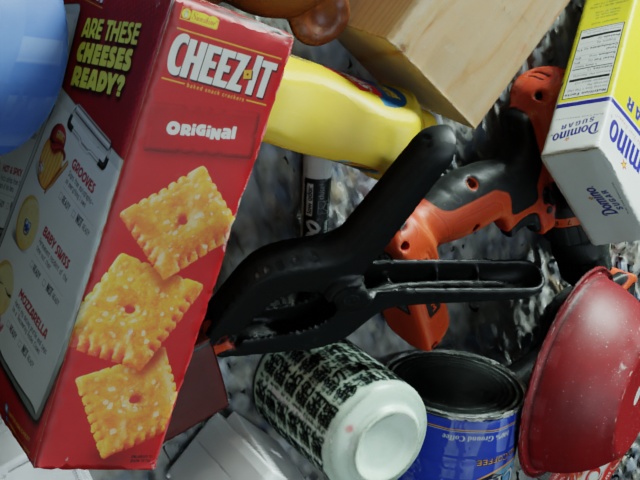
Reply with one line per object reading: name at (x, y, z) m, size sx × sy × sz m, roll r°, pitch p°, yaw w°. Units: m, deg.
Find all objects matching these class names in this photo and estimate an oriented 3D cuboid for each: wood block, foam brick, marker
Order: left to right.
foam brick at (-0.103, 0.086, 0.642) m, size 0.078 × 0.053 × 0.051 m, roll -27°, pitch 123°, yaw -19°
marker at (-0.005, 0.001, 0.689) m, size 0.020 × 0.020 × 0.121 m, roll -10°, pitch 116°, yaw -29°
wood block at (0.103, -0.183, 0.633) m, size 0.090 × 0.091 × 0.206 m, roll 38°, pitch 88°, yaw -37°

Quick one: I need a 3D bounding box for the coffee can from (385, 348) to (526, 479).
coffee can at (0.087, 0.163, 0.765) m, size 0.102 × 0.103 × 0.140 m, roll -7°, pitch 113°, yaw -31°

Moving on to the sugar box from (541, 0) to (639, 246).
sugar box at (0.200, -0.093, 0.711) m, size 0.093 × 0.048 × 0.176 m, roll 49°, pitch 47°, yaw -37°

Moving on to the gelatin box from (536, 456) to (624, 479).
gelatin box at (0.227, 0.175, 0.907) m, size 0.073 × 0.030 × 0.089 m, roll 31°, pitch 92°, yaw -38°

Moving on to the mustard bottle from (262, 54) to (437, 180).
mustard bottle at (0.000, -0.073, 0.610) m, size 0.191 × 0.096 × 0.058 m, roll 13°, pitch 101°, yaw -36°

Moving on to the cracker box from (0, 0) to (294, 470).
cracker box at (-0.109, -0.021, 0.520) m, size 0.072 × 0.164 × 0.214 m, roll 11°, pitch 104°, yaw -38°

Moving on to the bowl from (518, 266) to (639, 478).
bowl at (0.200, 0.103, 0.758) m, size 0.161 × 0.055 × 0.162 m, roll -33°, pitch 132°, yaw -46°

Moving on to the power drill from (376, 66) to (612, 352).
power drill at (0.123, -0.004, 0.746) m, size 0.187 × 0.057 × 0.184 m, roll -34°, pitch 121°, yaw -20°

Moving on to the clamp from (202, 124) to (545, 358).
clamp at (0.017, 0.014, 0.631) m, size 0.210 × 0.036 × 0.164 m, roll -19°, pitch 140°, yaw 12°

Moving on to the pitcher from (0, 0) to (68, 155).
pitcher at (-0.222, -0.077, 0.408) m, size 0.242 × 0.149 × 0.145 m, roll -6°, pitch 86°, yaw -59°

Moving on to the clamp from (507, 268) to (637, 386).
clamp at (0.187, 0.092, 0.841) m, size 0.120 × 0.039 × 0.171 m, roll 27°, pitch 87°, yaw -37°
